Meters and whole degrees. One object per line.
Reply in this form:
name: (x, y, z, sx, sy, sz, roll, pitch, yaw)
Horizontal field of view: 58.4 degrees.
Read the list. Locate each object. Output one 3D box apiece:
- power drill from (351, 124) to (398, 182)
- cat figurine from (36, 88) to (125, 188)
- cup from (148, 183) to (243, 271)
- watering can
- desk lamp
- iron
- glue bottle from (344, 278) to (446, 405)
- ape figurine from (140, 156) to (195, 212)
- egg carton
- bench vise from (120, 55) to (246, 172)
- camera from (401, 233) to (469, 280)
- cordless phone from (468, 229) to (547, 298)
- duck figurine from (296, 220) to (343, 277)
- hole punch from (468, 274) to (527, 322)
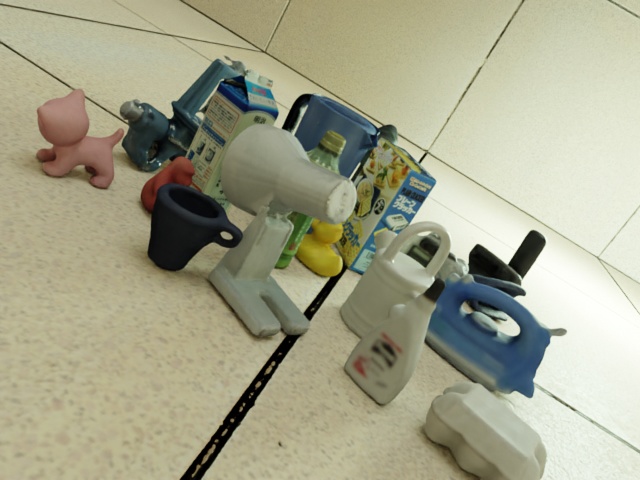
power drill: (0.110, -0.170, 1.341, 0.075, 0.208, 0.230, 31, 20, 0)
cat figurine: (-0.330, -0.144, 0.781, 0.128, 0.117, 0.067, 11, 28, -43)
cup: (-0.163, -0.004, 0.720, 0.118, 0.095, 0.091, 29, 20, -5)
watering can: (0.115, 0.050, 0.847, 0.101, 0.194, 0.172, 9, 29, -46)
desk lamp: (-0.053, -0.020, 0.741, 0.118, 0.213, 0.202, 5, 32, -51)
iron: (0.260, 0.133, 0.935, 0.258, 0.141, 0.119, 35, 20, 12)
glue bottle: (0.101, 0.116, 0.700, 0.078, 0.173, 0.037, 39, 21, 23)
ape figurine: (-0.212, -0.078, 0.830, 0.076, 0.092, 0.078, 36, 20, 14)
egg carton: (0.203, 0.242, 0.699, 0.150, 0.069, 0.107, 39, 21, 22)
bench vise: (-0.213, -0.208, 0.949, 0.121, 0.219, 0.208, 37, 21, 17)
camera: (0.248, 0.039, 1.200, 0.143, 0.100, 0.137, 38, 21, 18)
cordless phone: (0.440, 0.038, 1.354, 0.094, 0.185, 0.147, 5, 32, -50)
duck figurine: (0.009, 0.003, 0.963, 0.078, 0.086, 0.104, 10, 29, -45)
hole punch: (0.364, 0.106, 1.222, 0.109, 0.091, 0.101, 18, 24, -32)
